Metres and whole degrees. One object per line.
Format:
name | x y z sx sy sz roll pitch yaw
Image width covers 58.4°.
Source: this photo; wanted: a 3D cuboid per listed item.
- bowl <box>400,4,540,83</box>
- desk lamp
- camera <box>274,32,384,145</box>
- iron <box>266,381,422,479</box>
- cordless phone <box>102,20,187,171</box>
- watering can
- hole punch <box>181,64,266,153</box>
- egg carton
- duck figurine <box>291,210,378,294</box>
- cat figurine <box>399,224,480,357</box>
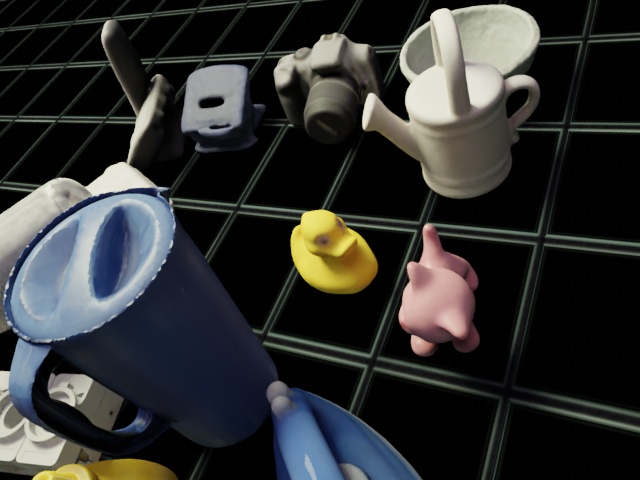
bowl | 0.188 -0.217 0.717 0.167 0.075 0.167 -12 48 14
desk lamp | -0.264 0.037 0.597 0.203 0.214 0.117 -20 47 6
camera | 0.002 -0.199 0.763 0.142 0.101 0.137 -4 51 20
iron | 0.010 0.180 0.408 0.119 0.142 0.257 -33 47 -6
cordless phone | -0.271 -0.207 0.827 0.094 0.185 0.147 -17 47 9
watering can | 0.133 -0.139 0.592 0.173 0.194 0.100 -28 46 -1
hole punch | -0.142 -0.188 0.821 0.108 0.091 0.101 -1 51 22
egg carton | -0.261 -0.039 0.760 0.107 0.070 0.149 -43 49 -15
duck figurine | 0.006 0.002 0.601 0.104 0.086 0.077 27 66 37
cat figurine | 0.102 0.045 0.501 0.067 0.118 0.128 -8 49 17
